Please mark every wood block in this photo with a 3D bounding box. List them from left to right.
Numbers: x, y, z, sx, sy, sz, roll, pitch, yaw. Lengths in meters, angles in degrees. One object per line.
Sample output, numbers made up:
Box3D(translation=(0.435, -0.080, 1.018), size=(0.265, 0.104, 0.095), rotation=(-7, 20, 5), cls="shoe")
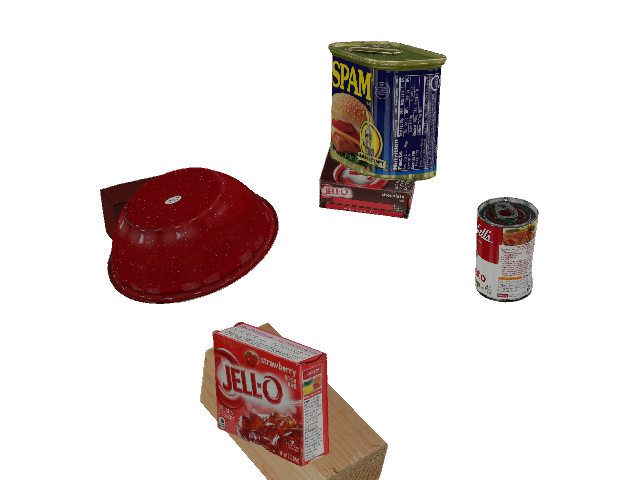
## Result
Box3D(translation=(-0.033, 0.196, 1.152), size=(0.090, 0.090, 0.206), rotation=(-22, 50, -33), cls="wood block")

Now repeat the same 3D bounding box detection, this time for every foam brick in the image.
Box3D(translation=(-0.187, -0.031, 1.130), size=(0.078, 0.053, 0.051), rotation=(-16, 29, -20), cls="foam brick")

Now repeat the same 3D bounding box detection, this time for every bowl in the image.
Box3D(translation=(-0.122, -0.017, 0.947), size=(0.162, 0.055, 0.162), rotation=(-12, 37, 9), cls="bowl")

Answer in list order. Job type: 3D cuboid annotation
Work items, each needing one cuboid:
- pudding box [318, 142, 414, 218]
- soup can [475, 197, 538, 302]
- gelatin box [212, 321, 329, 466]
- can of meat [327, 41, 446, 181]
Box3D(translation=(0.051, -0.072, 1.065), size=(0.090, 0.039, 0.113), rotation=(8, 38, 6), cls="pudding box")
Box3D(translation=(0.212, 0.011, 1.220), size=(0.068, 0.102, 0.068), rotation=(-2, 30, 1), cls="soup can")
Box3D(translation=(-0.035, 0.102, 0.719), size=(0.089, 0.073, 0.030), rotation=(15, 23, 43), cls="gelatin box")
Box3D(translation=(0.044, -0.093, 0.755), size=(0.057, 0.084, 0.102), rotation=(-6, 19, -21), cls="can of meat")
